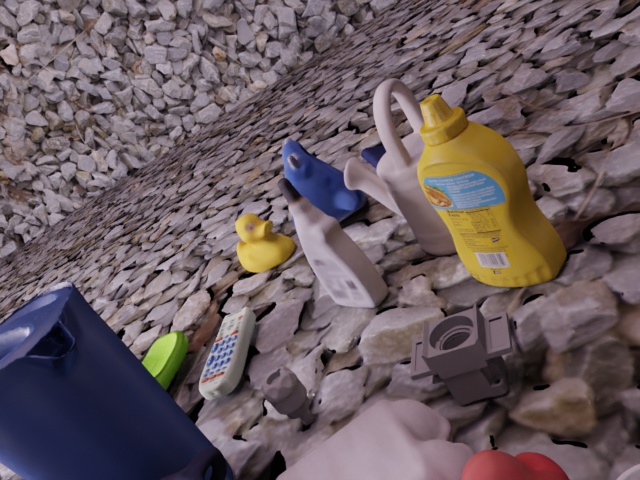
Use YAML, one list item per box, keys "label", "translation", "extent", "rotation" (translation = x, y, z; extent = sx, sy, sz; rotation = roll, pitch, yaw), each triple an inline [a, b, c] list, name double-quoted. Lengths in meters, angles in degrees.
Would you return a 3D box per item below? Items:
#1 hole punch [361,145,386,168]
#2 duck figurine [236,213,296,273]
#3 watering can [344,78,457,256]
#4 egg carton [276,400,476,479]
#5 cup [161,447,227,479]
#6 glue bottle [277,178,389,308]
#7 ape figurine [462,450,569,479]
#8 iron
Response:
- label: "hole punch"
  translation: [0.121, -0.106, 0.790]
  extent: [0.101, 0.091, 0.108]
  rotation: [-34, 23, 2]
- label: "duck figurine"
  translation: [-0.099, -0.002, 0.894]
  extent: [0.104, 0.086, 0.078]
  rotation: [-13, 32, 42]
- label: "watering can"
  translation: [0.106, -0.083, 0.633]
  extent: [0.172, 0.194, 0.101]
  rotation: [-27, 25, 19]
- label: "egg carton"
  translation: [0.035, 0.177, 0.384]
  extent: [0.150, 0.069, 0.107]
  rotation: [-37, 23, -4]
- label: "cup"
  translation: [-0.090, 0.226, 0.426]
  extent: [0.091, 0.095, 0.118]
  rotation: [-14, 31, 40]
- label: "glue bottle"
  translation: [0.006, 0.002, 0.630]
  extent: [0.077, 0.173, 0.037]
  rotation: [-2, 40, 52]
- label: "ape figurine"
  translation: [0.109, 0.148, 0.312]
  extent: [0.078, 0.092, 0.076]
  rotation: [-43, 24, -17]
- label: "iron"
  translation: [-0.019, -0.103, 0.909]
  extent: [0.118, 0.142, 0.258]
  rotation: [-33, 23, 5]
